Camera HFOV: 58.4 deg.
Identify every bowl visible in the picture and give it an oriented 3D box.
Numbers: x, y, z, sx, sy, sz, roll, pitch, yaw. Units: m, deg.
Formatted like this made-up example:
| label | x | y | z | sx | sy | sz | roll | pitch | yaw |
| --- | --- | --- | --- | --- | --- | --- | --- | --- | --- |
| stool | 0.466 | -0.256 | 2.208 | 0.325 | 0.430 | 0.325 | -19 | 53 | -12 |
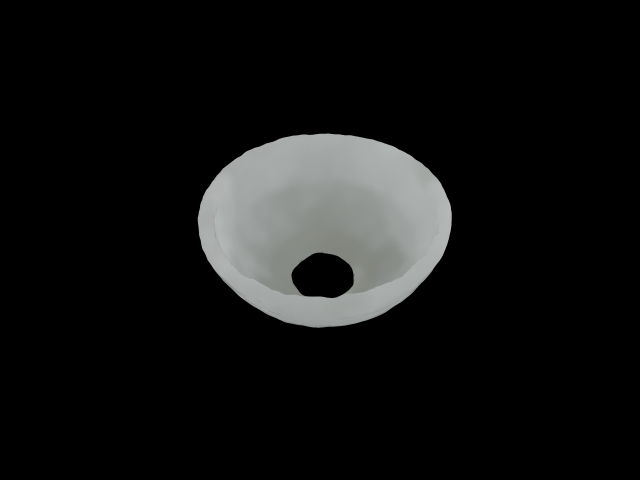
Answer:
| label | x | y | z | sx | sy | sz | roll | pitch | yaw |
| --- | --- | --- | --- | --- | --- | --- | --- | --- | --- |
| bowl | 0.004 | 0.001 | 0.400 | 0.167 | 0.075 | 0.167 | 0 | 46 | 0 |
